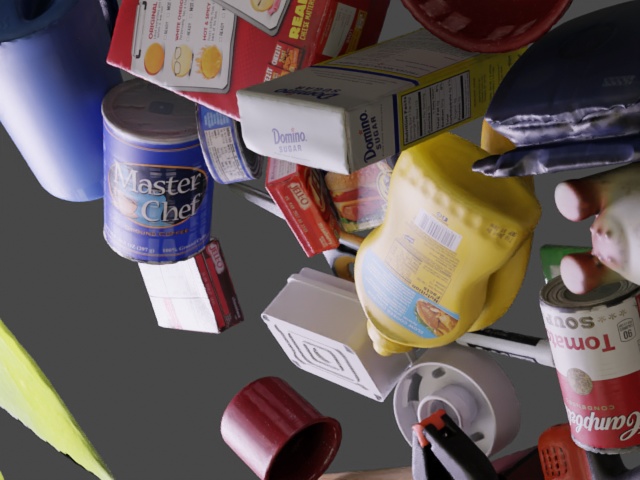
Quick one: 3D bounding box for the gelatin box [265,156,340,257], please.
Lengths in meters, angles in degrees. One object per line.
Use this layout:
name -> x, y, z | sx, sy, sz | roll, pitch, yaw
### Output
gelatin box -> -0.012, -0.041, 0.829 | 0.030, 0.089, 0.073 | -21, 121, 14

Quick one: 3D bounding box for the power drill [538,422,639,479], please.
power drill -> 0.231, 0.201, 0.696 | 0.188, 0.057, 0.184 | -26, 73, 50

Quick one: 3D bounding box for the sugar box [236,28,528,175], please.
sugar box -> 0.043, -0.091, 0.671 | 0.093, 0.175, 0.048 | 17, 124, 43

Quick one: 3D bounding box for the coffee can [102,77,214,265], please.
coffee can -> -0.146, -0.063, 0.971 | 0.103, 0.102, 0.140 | 36, 136, 31

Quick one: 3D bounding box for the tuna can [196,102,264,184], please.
tuna can -> -0.074, -0.090, 0.884 | 0.034, 0.086, 0.086 | -9, 109, 10

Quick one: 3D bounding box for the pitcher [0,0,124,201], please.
pitcher -> -0.236, -0.153, 0.972 | 0.243, 0.149, 0.145 | 79, 168, -55

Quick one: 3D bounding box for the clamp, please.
clamp -> 0.110, 0.215, 0.808 | 0.120, 0.039, 0.171 | -35, 79, 48

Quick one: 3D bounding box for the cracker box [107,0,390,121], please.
cracker box -> -0.050, -0.175, 0.773 | 0.214, 0.071, 0.164 | 27, 105, 40

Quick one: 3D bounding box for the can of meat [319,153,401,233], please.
can of meat -> 0.044, -0.057, 0.792 | 0.102, 0.057, 0.084 | -11, 105, 52

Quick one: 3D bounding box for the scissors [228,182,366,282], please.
scissors -> -0.006, 0.001, 0.917 | 0.202, 0.016, 0.096 | 10, 119, 47

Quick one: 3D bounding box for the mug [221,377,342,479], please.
mug -> -0.035, 0.188, 1.019 | 0.082, 0.093, 0.117 | 37, 172, 37

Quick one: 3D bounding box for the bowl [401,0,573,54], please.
bowl -> 0.106, -0.196, 0.634 | 0.162, 0.055, 0.162 | 28, 131, 37

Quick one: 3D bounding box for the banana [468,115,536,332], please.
banana -> 0.119, 0.002, 0.754 | 0.070, 0.037, 0.198 | 38, 136, 27

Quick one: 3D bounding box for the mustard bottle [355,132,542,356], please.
mustard bottle -> 0.073, 0.020, 0.739 | 0.096, 0.058, 0.192 | 36, 137, 13

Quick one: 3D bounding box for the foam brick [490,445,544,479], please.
foam brick -> 0.148, 0.200, 0.830 | 0.053, 0.051, 0.078 | 58, 143, 6

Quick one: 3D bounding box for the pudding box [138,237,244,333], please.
pudding box -> -0.133, 0.045, 1.075 | 0.114, 0.039, 0.090 | -1, 110, 48

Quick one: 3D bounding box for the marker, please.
marker -> 0.129, 0.075, 0.801 | 0.121, 0.020, 0.020 | 9, 119, 47

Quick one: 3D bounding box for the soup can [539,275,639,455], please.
soup can -> 0.182, 0.074, 0.674 | 0.069, 0.068, 0.102 | 2, 115, 49

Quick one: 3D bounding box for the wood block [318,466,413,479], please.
wood block -> 0.049, 0.263, 0.952 | 0.207, 0.090, 0.091 | -22, 94, 53
